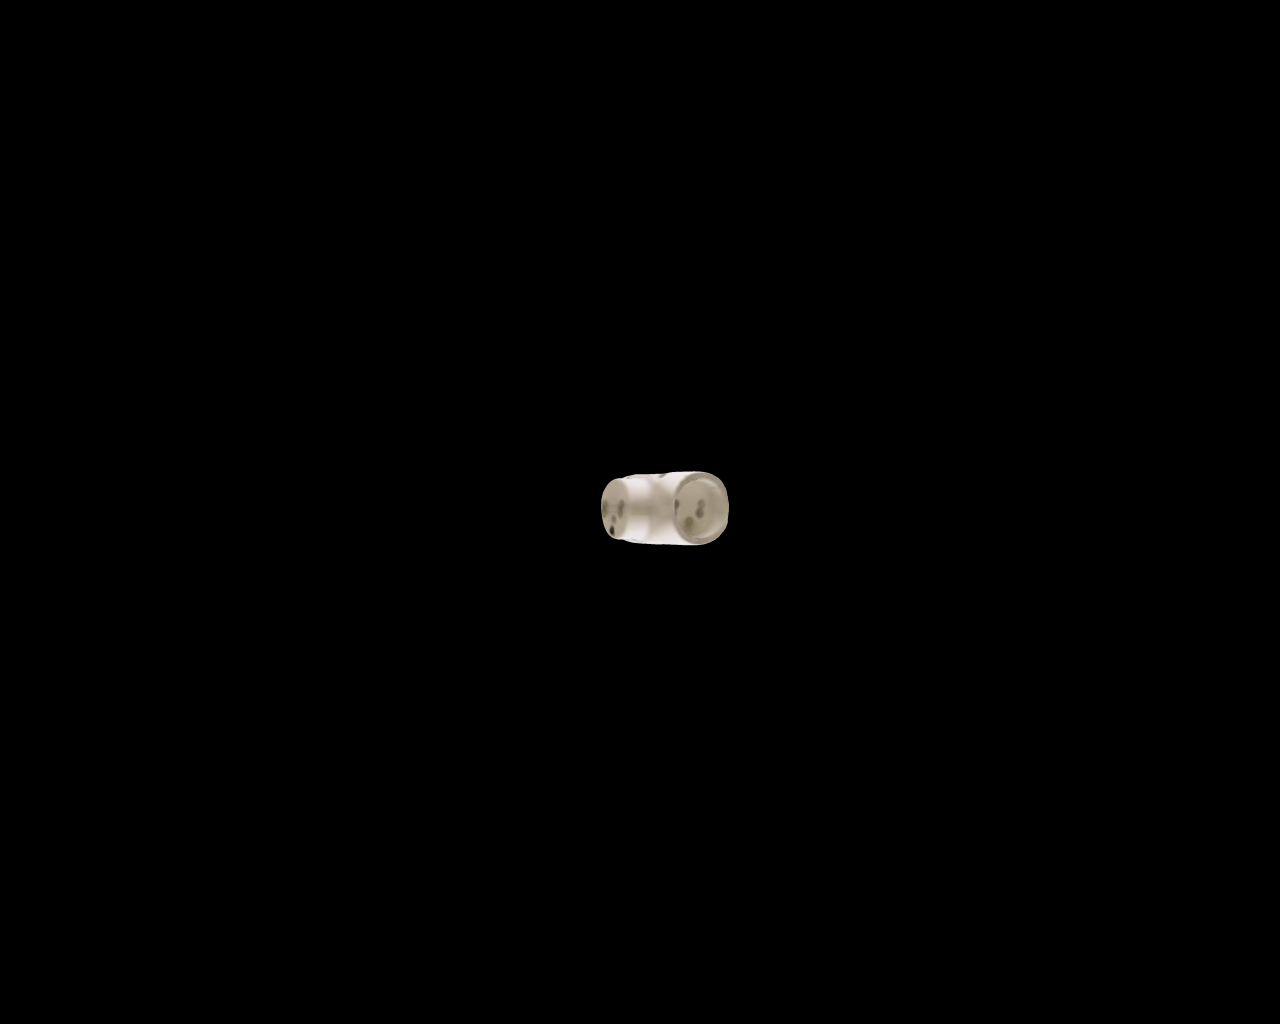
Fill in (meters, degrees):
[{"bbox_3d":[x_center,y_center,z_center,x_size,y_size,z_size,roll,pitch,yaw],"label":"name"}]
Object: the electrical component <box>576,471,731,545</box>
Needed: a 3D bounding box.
[{"bbox_3d":[0.001,-0.003,0.650,0.079,0.044,0.077,0,0,-32],"label":"electrical component"}]
